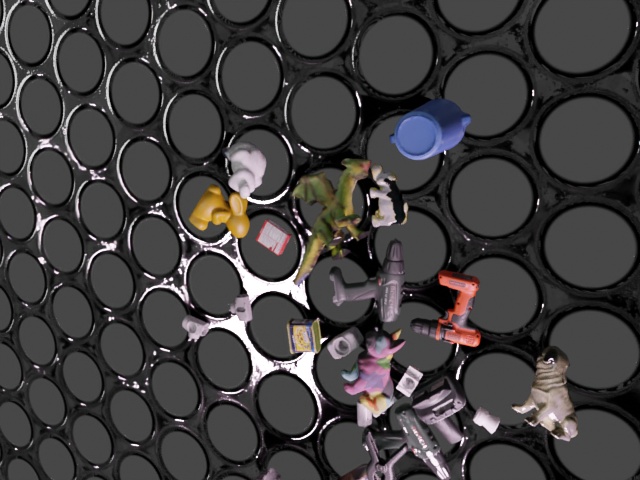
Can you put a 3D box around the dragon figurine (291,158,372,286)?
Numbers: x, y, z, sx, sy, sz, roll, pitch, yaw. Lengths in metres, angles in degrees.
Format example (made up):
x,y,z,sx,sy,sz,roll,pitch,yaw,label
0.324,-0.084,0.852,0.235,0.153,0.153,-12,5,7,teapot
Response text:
x,y,z,sx,sy,sz,roll,pitch,yaw,label
0.004,-0.073,1.454,0.405,0.122,0.246,-41,-116,26,dragon figurine

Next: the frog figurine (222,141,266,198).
x,y,z,sx,sy,sz,roll,pitch,yaw,label
-0.209,-0.202,1.470,0.123,0.134,0.163,-19,-142,-4,frog figurine

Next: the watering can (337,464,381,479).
x,y,z,sx,sy,sz,roll,pitch,yaw,label
0.117,0.802,1.519,0.343,0.105,0.225,-40,-99,23,watering can
